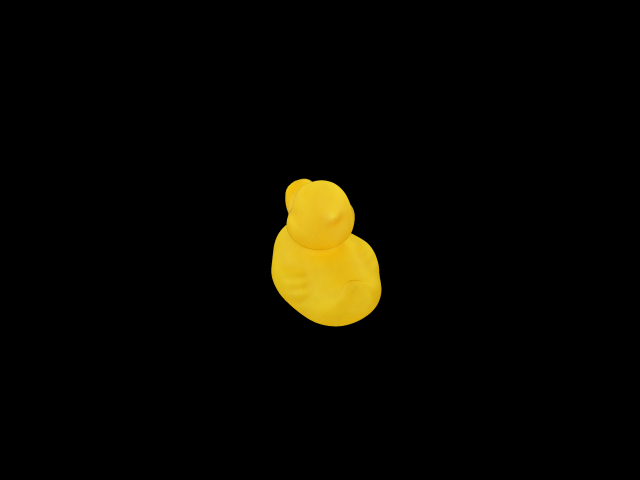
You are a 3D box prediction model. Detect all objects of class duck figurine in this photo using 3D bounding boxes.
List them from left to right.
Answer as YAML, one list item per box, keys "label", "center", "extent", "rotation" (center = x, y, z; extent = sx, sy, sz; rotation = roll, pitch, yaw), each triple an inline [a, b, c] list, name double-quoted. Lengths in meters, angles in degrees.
- label: "duck figurine"
  center: [0.004, 0.001, 0.400]
  extent: [0.078, 0.086, 0.104]
  rotation: [-20, 50, -17]
